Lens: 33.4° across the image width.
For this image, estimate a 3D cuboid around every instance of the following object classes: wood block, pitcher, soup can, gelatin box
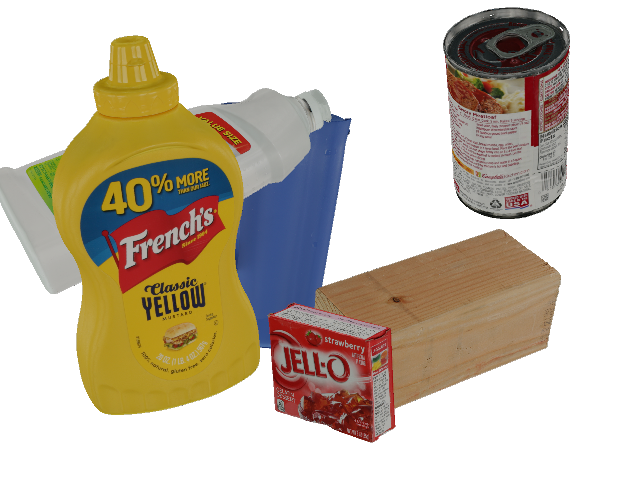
[{"bbox_3d":[0.104,0.071,0.962,0.205,0.090,0.091,-16,38,-27],"label":"wood block"},{"bbox_3d":[-0.056,-0.018,1.085,0.149,0.243,0.145,7,12,2],"label":"pitcher"},{"bbox_3d":[0.107,-0.071,0.609,0.068,0.102,0.068,-6,42,5],"label":"soup can"},{"bbox_3d":[0.006,0.087,0.716,0.089,0.073,0.030,12,23,38],"label":"gelatin box"}]

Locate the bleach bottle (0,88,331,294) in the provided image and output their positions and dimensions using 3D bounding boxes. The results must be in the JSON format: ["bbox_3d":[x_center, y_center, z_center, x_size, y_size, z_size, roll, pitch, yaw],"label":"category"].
[{"bbox_3d":[-0.110,-0.057,0.804,0.250,0.103,0.068,-27,-34,-16],"label":"bleach bottle"}]

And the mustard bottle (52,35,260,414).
[{"bbox_3d":[-0.086,-0.009,0.547,0.096,0.192,0.058,-13,25,-20],"label":"mustard bottle"}]
